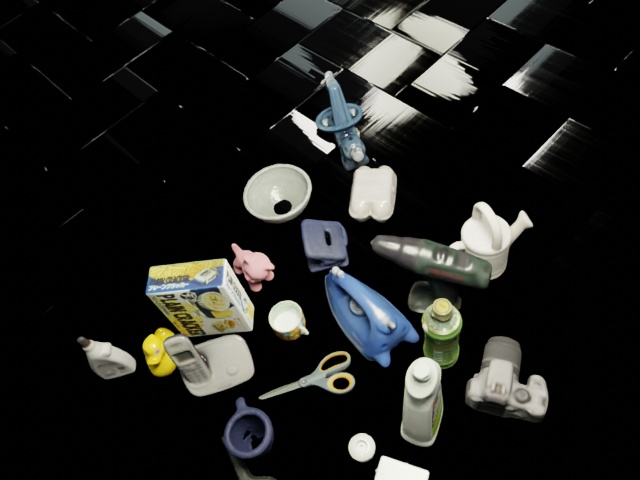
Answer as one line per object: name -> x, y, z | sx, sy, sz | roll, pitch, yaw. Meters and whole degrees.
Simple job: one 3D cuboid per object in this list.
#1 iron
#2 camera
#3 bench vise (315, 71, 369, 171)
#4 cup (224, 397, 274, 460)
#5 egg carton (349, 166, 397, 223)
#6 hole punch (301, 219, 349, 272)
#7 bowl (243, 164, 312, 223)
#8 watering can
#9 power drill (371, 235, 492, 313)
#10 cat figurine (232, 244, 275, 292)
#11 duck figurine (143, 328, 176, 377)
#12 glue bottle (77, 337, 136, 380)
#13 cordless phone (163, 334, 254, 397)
iron -> 0.081, 0.128, 1.170 | 0.119, 0.142, 0.257 | -37, 58, -13
camera -> 0.351, 0.252, 1.063 | 0.143, 0.101, 0.137 | 10, 60, 17
bench vise -> 0.066, -0.294, 1.398 | 0.121, 0.220, 0.206 | -36, 58, -12
cup -> -0.129, 0.364, 1.086 | 0.091, 0.095, 0.117 | -22, 56, -3
egg carton -> 0.127, -0.110, 1.358 | 0.107, 0.069, 0.150 | 1, 58, 12
hole punch -> 0.012, 0.005, 1.294 | 0.101, 0.091, 0.108 | -12, 56, 3
bowl -> -0.097, -0.100, 1.392 | 0.167, 0.075, 0.167 | -5, 57, 8
watering can -> 0.346, -0.009, 1.176 | 0.173, 0.194, 0.100 | -38, 58, -14
power drill -> 0.219, 0.072, 1.139 | 0.229, 0.209, 0.076 | 9, 60, 16
cat figurine -> -0.153, 0.053, 1.278 | 0.067, 0.118, 0.127 | -41, 59, -16
duck figurine -> -0.345, 0.230, 1.220 | 0.077, 0.086, 0.104 | -8, 56, 6
glue bottle -> -0.451, 0.238, 1.183 | 0.078, 0.173, 0.037 | -14, 56, 2
cordless phone -> -0.220, 0.229, 1.136 | 0.147, 0.185, 0.094 | -21, 56, -3
